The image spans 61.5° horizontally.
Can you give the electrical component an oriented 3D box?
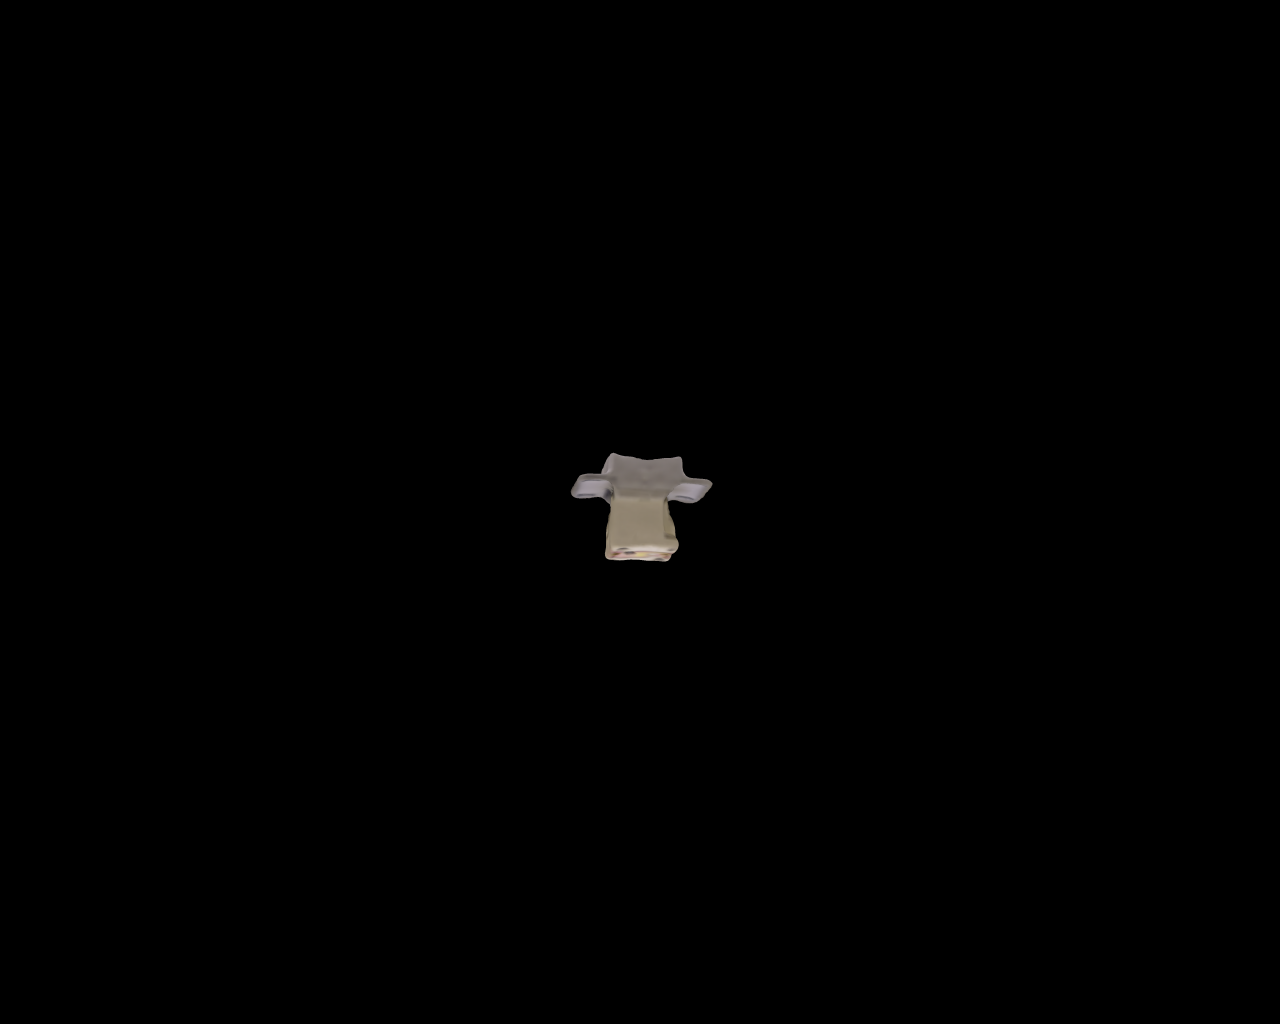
[{"bbox_3d":[0.001,-0.003,0.650,0.081,0.064,0.042,3,-15,-9],"label":"electrical component"}]
